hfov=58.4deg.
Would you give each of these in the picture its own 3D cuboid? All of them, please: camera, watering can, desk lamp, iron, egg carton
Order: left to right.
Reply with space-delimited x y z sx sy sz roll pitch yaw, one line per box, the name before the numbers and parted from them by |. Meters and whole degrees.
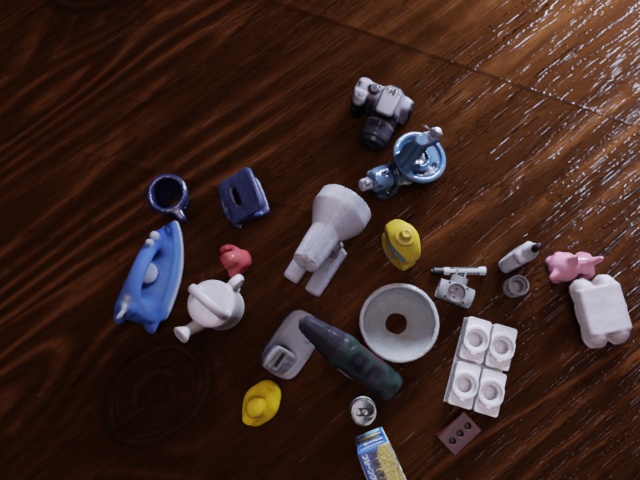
iron | -0.371 0.065 1.235 0.118 0.141 0.258 15 80 5
watering can | -0.226 0.140 1.188 0.101 0.194 0.173 21 80 6
desk lamp | 0.011 0.004 1.197 0.118 0.213 0.203 31 81 8
camera | 0.128 -0.285 1.308 0.143 0.101 0.137 24 81 7
egg carton | 0.595 0.151 1.220 0.107 0.069 0.150 -12 79 0

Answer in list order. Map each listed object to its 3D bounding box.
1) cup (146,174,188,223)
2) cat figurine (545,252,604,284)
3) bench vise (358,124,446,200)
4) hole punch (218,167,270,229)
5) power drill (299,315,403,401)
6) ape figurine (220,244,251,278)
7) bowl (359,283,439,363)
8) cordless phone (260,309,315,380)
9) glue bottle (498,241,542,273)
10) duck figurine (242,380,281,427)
cup | -0.325 -0.082 1.287 0.092 0.095 0.117 -33 79 -4
cat figurine | 0.536 0.054 1.217 0.128 0.118 0.067 -10 78 0
bench vise | 0.189 -0.158 1.220 0.207 0.220 0.121 -44 80 -6
hole punch | -0.175 -0.093 1.285 0.101 0.091 0.108 -23 79 -2
power drill | 0.057 0.234 1.152 0.229 0.208 0.076 34 82 8
ape figurine | -0.192 0.044 1.258 0.076 0.092 0.078 -1 79 2
bowl | 0.168 0.179 1.227 0.167 0.075 0.167 0 79 2
cordless phone | -0.063 0.211 1.173 0.094 0.185 0.148 30 81 8
glue bottle | 0.429 0.029 1.198 0.078 0.173 0.037 -35 79 -5
duck figurine | -0.127 0.344 1.199 0.077 0.086 0.104 34 82 8
